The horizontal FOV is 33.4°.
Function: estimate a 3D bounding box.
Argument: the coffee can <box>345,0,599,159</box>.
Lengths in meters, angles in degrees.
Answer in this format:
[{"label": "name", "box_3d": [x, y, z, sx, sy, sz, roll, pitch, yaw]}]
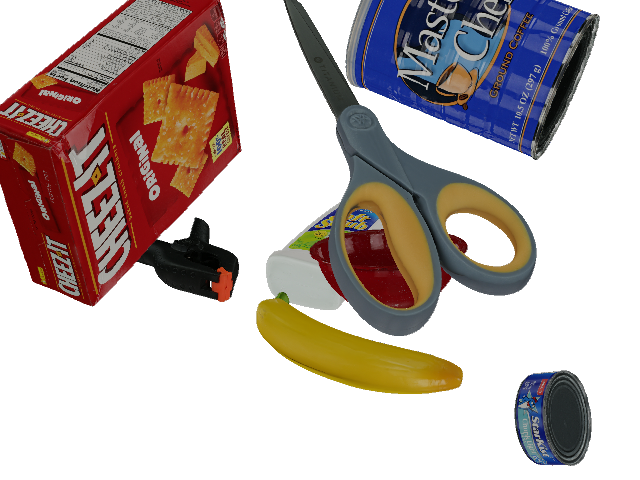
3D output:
[{"label": "coffee can", "box_3d": [0.102, -0.128, 0.722, 0.140, 0.103, 0.102, 25, 7, 15]}]

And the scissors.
[{"label": "scissors", "box_3d": [0.037, -0.043, 0.479, 0.096, 0.202, 0.016, 2, -39, -10]}]

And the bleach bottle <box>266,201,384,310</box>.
[{"label": "bleach bottle", "box_3d": [0.034, -0.009, 1.337, 0.103, 0.068, 0.250, 12, 35, 23]}]

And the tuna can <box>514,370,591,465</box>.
[{"label": "tuna can", "box_3d": [0.213, 0.163, 0.977, 0.034, 0.086, 0.085, -11, -7, 40]}]

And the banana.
[{"label": "banana", "box_3d": [0.013, 0.078, 0.815, 0.198, 0.037, 0.069, 23, 39, 40]}]

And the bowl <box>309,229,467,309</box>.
[{"label": "bowl", "box_3d": [0.070, 0.032, 1.091, 0.162, 0.055, 0.162, -3, 13, 1]}]

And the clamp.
[{"label": "clamp", "box_3d": [-0.125, 0.014, 1.037, 0.120, 0.039, 0.172, -19, 32, -38]}]

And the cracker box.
[{"label": "cracker box", "box_3d": [-0.150, -0.079, 0.836, 0.072, 0.164, 0.213, 20, 49, 22]}]
